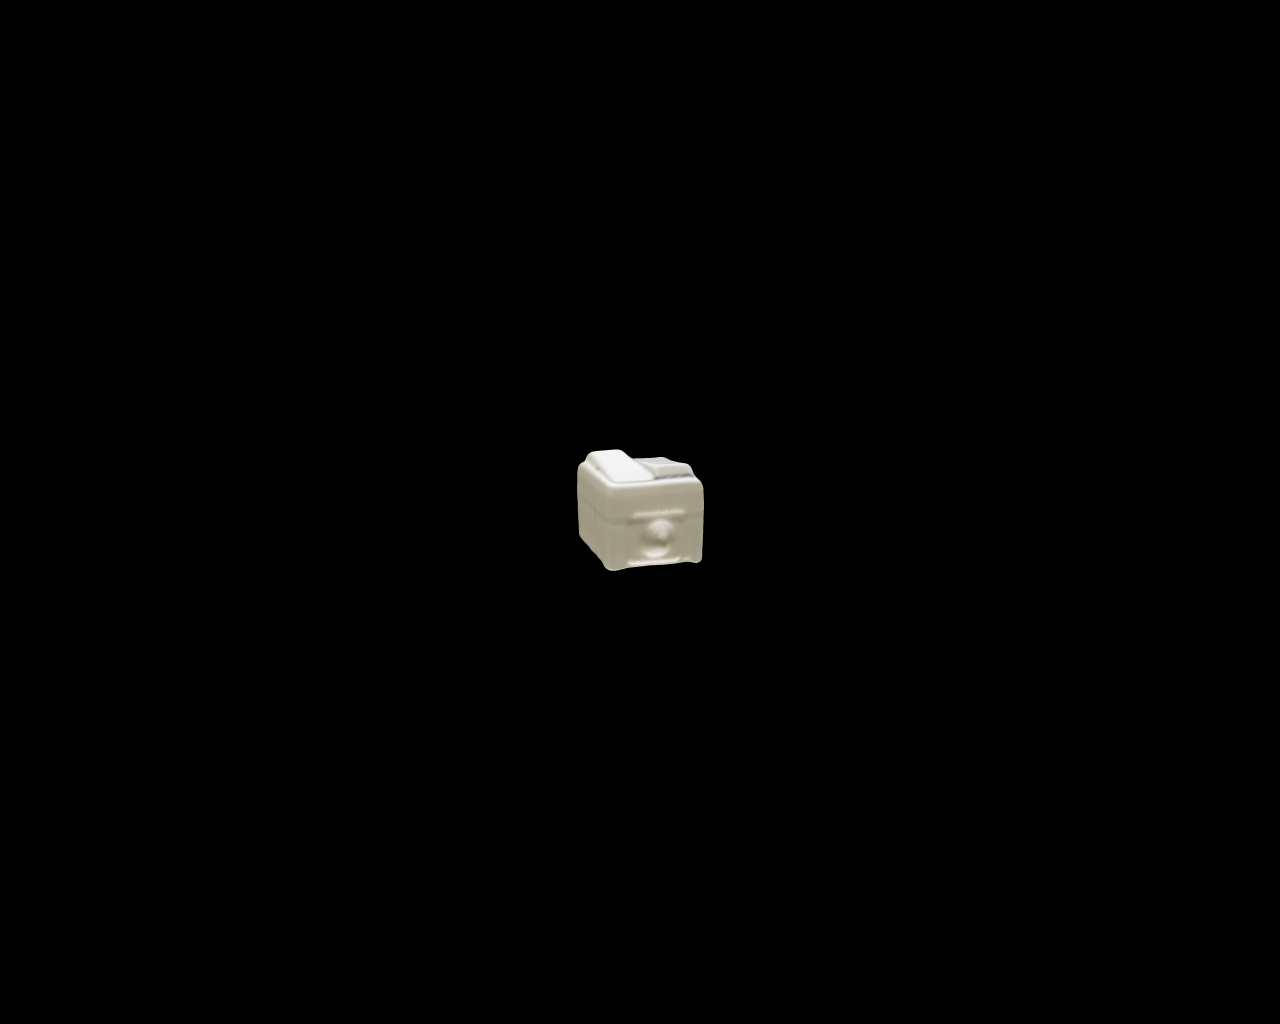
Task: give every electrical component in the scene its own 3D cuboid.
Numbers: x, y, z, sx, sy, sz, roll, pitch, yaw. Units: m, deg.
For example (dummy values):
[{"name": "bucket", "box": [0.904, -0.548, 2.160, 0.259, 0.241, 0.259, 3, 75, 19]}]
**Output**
[{"name": "electrical component", "box": [0.001, -0.003, 0.650, 0.062, 0.061, 0.096, -4, 15, -15]}]
